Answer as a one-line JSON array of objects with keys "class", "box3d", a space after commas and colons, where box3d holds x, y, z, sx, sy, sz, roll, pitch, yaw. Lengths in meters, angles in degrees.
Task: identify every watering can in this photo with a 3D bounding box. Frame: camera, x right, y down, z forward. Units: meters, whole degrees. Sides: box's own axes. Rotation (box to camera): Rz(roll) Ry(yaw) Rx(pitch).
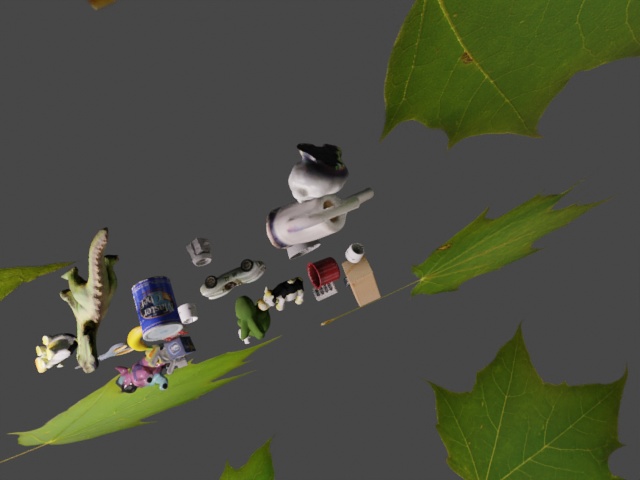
[{"class": "watering can", "box3d": [0.004, -0.064, 1.276, 0.223, 0.104, 0.351, -18, -175, 25]}]

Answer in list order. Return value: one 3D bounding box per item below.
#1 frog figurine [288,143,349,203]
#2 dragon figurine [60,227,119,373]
[{"class": "frog figurine", "box3d": [-0.014, -0.126, 1.129, 0.139, 0.124, 0.156, -29, 155, -45]}, {"class": "dragon figurine", "box3d": [-0.501, 0.167, 1.145, 0.122, 0.247, 0.402, -3, 152, -30]}]
